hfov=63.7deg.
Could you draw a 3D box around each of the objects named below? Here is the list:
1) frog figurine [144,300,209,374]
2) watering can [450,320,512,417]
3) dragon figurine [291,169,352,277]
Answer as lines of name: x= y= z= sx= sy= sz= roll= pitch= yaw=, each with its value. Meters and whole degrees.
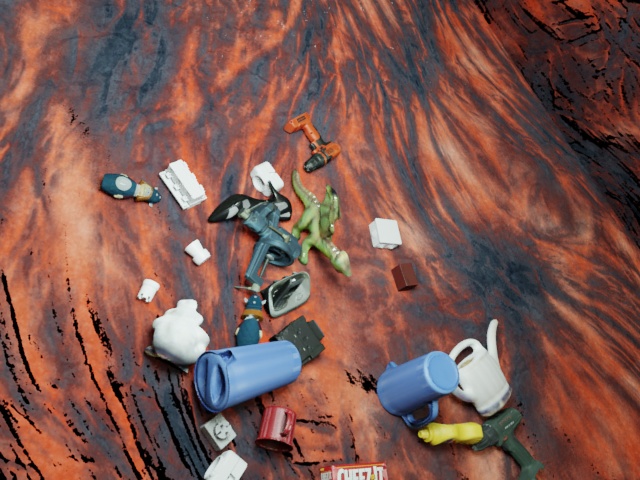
frog figurine: x=-0.322 y=0.214 z=1.211 sx=0.137 sy=0.120 sz=0.162 roll=22 pitch=64 yaw=3
watering can: x=0.524 y=0.406 z=1.626 sx=0.352 sy=0.102 sz=0.226 roll=-26 pitch=80 yaw=-39
dragon figurine: x=0.005 y=-0.076 z=1.504 sx=0.122 sy=0.238 sz=0.416 roll=-6 pitch=69 yaw=-29
